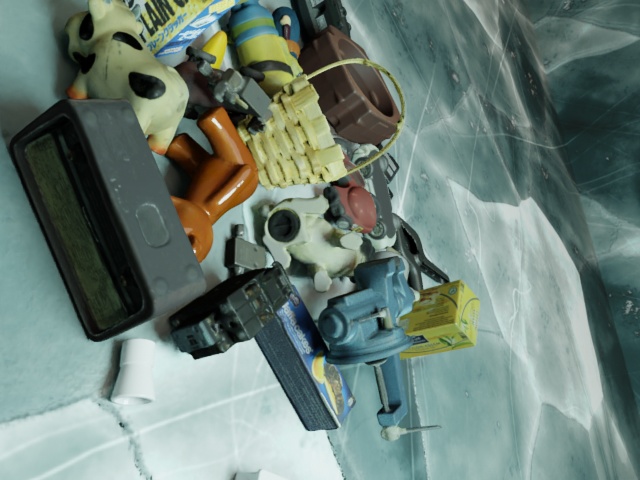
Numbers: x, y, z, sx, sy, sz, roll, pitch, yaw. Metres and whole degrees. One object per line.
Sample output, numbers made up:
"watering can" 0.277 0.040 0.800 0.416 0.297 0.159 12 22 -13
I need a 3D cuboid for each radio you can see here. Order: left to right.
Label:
"radio" -0.215 -0.021 0.548 0.073 0.131 0.229 -27 95 -54

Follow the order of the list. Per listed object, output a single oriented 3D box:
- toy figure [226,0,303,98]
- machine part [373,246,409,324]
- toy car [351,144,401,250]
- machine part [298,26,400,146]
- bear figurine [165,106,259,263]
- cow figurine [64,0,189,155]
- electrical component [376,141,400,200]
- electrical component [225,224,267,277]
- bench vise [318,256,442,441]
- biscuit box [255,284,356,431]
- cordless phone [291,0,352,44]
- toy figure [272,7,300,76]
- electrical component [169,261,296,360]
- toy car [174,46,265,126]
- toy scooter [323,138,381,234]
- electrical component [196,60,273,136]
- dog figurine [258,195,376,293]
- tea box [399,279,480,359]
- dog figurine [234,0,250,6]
"toy figure" -0.101 -0.307 0.865 0.089 0.082 0.180 -26 99 -42
"machine part" 0.104 0.103 0.926 0.079 0.079 0.243 45 44 -28
"toy car" 0.103 -0.081 1.011 0.073 0.056 0.201 -24 103 -53
"machine part" 0.057 -0.280 1.008 0.201 0.087 0.201 4 61 -57
"bear figurine" -0.161 -0.051 0.646 0.131 0.120 0.196 52 46 -16
"cow figurine" -0.225 -0.200 0.614 0.195 0.127 0.085 41 11 20
"electrical component" 0.126 -0.134 1.087 0.119 0.048 0.075 56 40 -13
"electrical component" -0.102 0.025 0.755 0.063 0.021 0.094 22 56 -44
"bench vise" 0.085 0.150 0.752 0.223 0.129 0.240 -9 86 -65
"biscuit box" -0.027 0.164 0.749 0.059 0.063 0.202 -39 105 -53
"cordless phone" 0.028 -0.444 1.102 0.184 0.089 0.146 -9 81 -64
"toy figure" -0.062 -0.337 0.941 0.064 0.058 0.154 45 37 -57
"electrical component" -0.110 0.086 0.641 0.058 0.115 0.134 61 36 -7
"toy car" -0.140 -0.207 0.745 0.202 0.053 0.089 -22 133 -68
"toy scooter" 0.030 -0.089 0.927 0.135 0.075 0.184 -21 86 -53
"electrical component" -0.098 -0.168 0.647 0.045 0.078 0.102 -67 158 -9
"dog figurine" -0.003 0.001 0.852 0.172 0.121 0.190 47 7 8
"tea box" 0.182 0.141 0.927 0.068 0.170 0.098 46 45 -27
"dog figurine" -0.179 -0.444 0.761 0.219 0.192 0.108 52 45 -45
